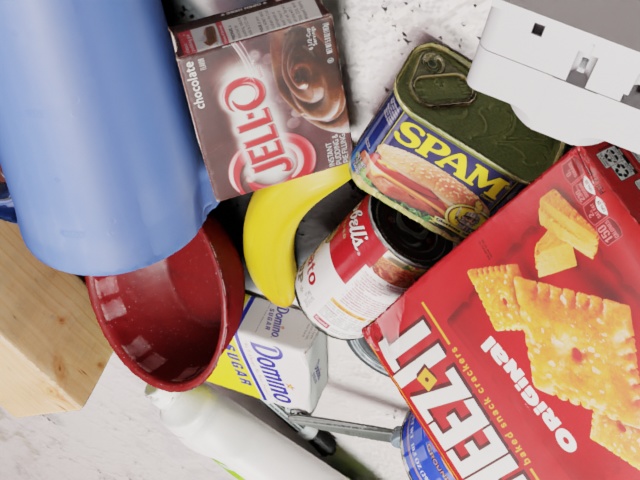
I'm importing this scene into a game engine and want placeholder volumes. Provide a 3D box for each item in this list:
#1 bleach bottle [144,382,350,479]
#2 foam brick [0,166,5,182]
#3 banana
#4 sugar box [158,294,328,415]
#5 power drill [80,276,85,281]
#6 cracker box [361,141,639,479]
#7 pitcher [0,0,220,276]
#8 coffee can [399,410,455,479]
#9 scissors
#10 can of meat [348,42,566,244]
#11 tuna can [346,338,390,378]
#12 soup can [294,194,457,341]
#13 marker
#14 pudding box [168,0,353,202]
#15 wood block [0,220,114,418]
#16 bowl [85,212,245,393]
[{"bbox_3d":[-0.051,0.197,0.955,0.250,0.068,0.103,41,159,-24],"label":"bleach bottle"},{"bbox_3d":[-0.201,-0.052,0.799,0.078,0.051,0.053,37,142,-10],"label":"foam brick"},{"bbox_3d":[-0.019,-0.011,0.741,0.069,0.037,0.198,32,143,-4],"label":"banana"},{"bbox_3d":[-0.082,0.081,0.882,0.176,0.048,0.093,17,142,17],"label":"sugar box"},{"bbox_3d":[-0.283,-0.009,0.901,0.185,0.057,0.187,-18,126,40],"label":"power drill"},{"bbox_3d":[0.134,0.061,0.569,0.164,0.071,0.214,58,139,13],"label":"cracker box"},{"bbox_3d":[-0.157,-0.103,0.645,0.145,0.149,0.243,32,146,34],"label":"pitcher"},{"bbox_3d":[0.133,0.125,0.738,0.103,0.102,0.141,33,139,-5],"label":"coffee can"},{"bbox_3d":[0.081,0.152,0.857,0.201,0.016,0.096,19,136,-5],"label":"scissors"},{"bbox_3d":[0.075,-0.051,0.617,0.102,0.057,0.084,31,146,-3],"label":"can of meat"},{"bbox_3d":[0.061,0.067,0.782,0.086,0.033,0.086,18,141,15],"label":"tuna can"},{"bbox_3d":[0.035,0.014,0.699,0.068,0.068,0.102,35,135,-8],"label":"soup can"},{"bbox_3d":[-0.029,0.154,0.955,0.121,0.020,0.020,44,141,-19],"label":"marker"},{"bbox_3d":[-0.032,-0.083,0.628,0.090,0.039,0.113,-18,134,-6],"label":"pudding box"},{"bbox_3d":[-0.259,0.038,0.824,0.091,0.090,0.206,-13,129,37],"label":"wood block"},{"bbox_3d":[-0.107,0.029,0.796,0.162,0.055,0.162,14,111,40],"label":"bowl"}]
